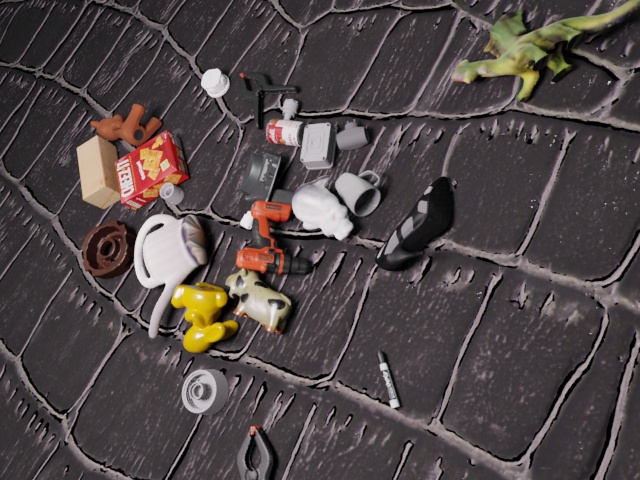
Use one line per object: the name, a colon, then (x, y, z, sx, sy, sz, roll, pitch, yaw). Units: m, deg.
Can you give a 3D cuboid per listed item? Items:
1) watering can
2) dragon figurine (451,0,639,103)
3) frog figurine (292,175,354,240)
watering can: (-0.399, 0.071, 1.392, 0.223, 0.102, 0.354, -25, 62, 13)
dragon figurine: (0.502, -0.481, 1.219, 0.409, 0.120, 0.248, -34, 53, 7)
frog figurine: (0.004, -0.064, 1.265, 0.135, 0.123, 0.162, -42, 64, 43)
